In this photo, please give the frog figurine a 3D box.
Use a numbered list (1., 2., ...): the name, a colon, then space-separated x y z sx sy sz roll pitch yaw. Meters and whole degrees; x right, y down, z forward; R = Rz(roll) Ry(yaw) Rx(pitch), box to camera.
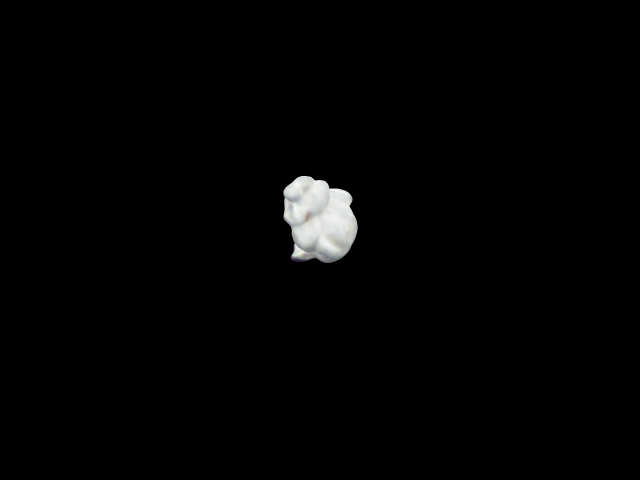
1. frog figurine: 0.003 -0.043 0.850 0.124 0.155 0.139 33 56 26
